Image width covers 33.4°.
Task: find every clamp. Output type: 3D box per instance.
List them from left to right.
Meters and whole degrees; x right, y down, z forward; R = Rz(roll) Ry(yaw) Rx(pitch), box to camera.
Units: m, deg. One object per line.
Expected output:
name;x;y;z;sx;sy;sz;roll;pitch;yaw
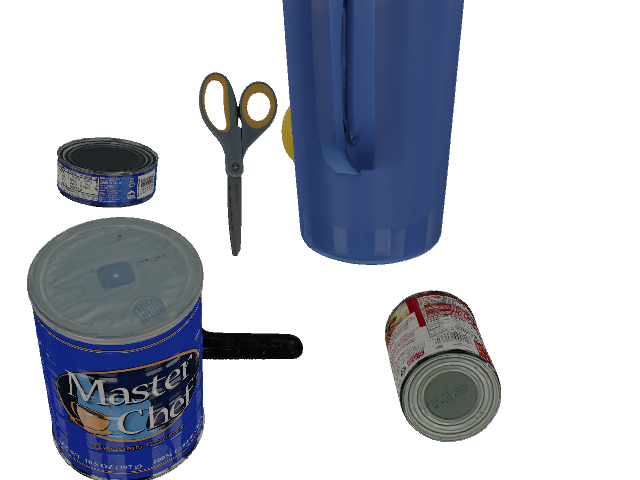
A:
clamp;-0.146;0.114;1.090;0.210;0.036;0.164;9;19;34

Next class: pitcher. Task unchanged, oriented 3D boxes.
pitcher;0.033;-0.106;0.761;0.149;0.243;0.145;-12;26;-25

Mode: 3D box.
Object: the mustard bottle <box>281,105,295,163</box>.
mustard bottle;0.016;-0.091;0.980;0.096;0.058;0.192;-12;45;-10

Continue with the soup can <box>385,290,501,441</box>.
soup can;0.083;0.084;0.734;0.068;0.068;0.102;0;19;-2

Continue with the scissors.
scissors;-0.078;-0.091;1.174;0.096;0.202;0.016;-15;-4;-17

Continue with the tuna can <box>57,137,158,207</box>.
tuna can;-0.184;-0.059;0.922;0.086;0.034;0.086;6;24;-3

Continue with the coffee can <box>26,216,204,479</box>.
coffee can;-0.125;0.071;0.674;0.103;0.140;0.103;3;42;-3
